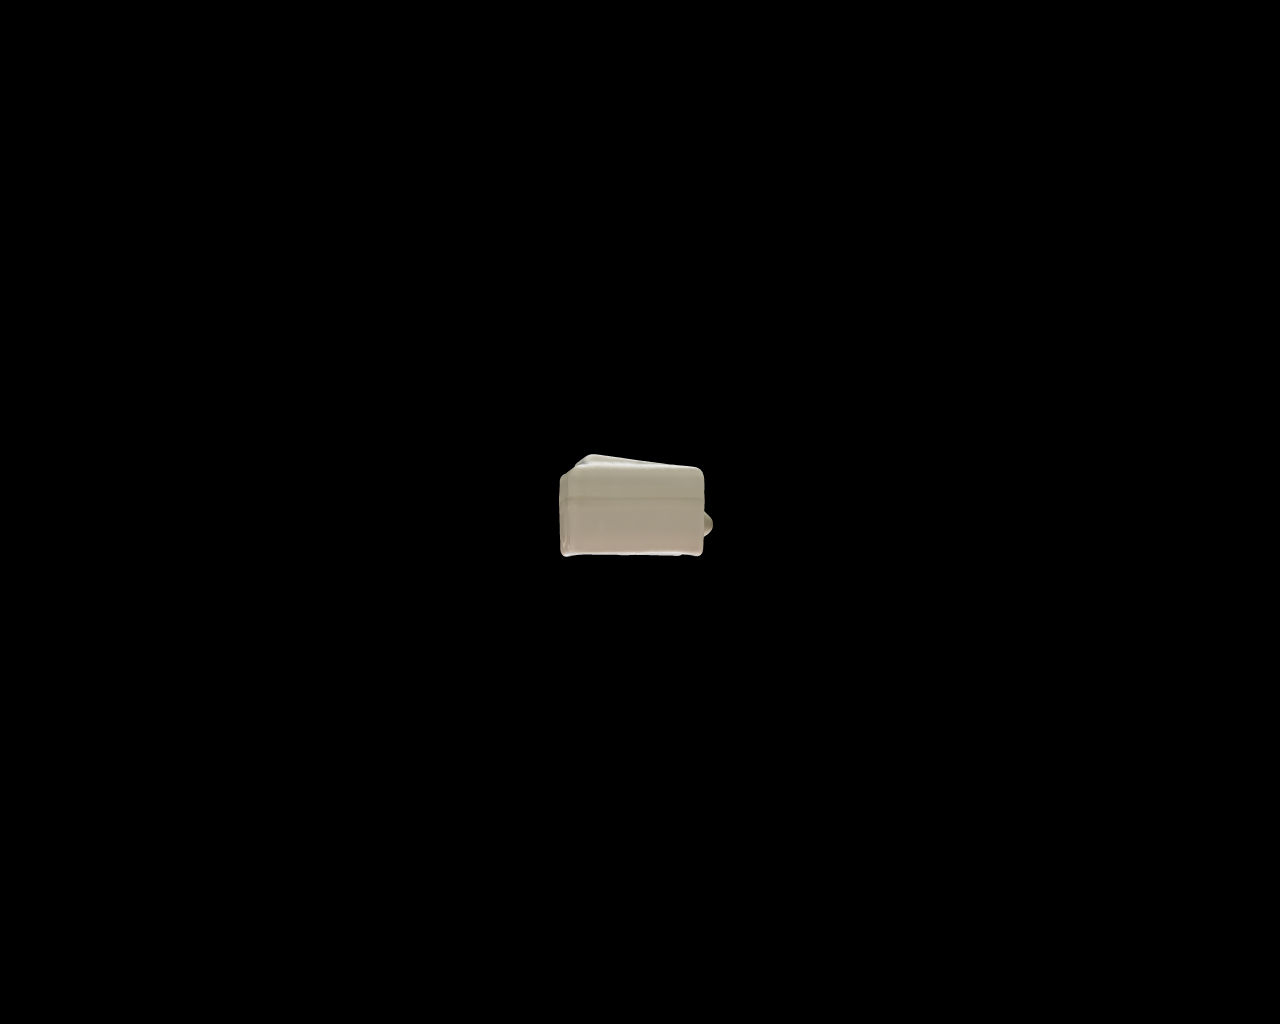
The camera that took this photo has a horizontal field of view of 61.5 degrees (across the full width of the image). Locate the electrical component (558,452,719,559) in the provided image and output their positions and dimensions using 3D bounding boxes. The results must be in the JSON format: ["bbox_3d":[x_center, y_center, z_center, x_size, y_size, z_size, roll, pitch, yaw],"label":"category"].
[{"bbox_3d":[0.001,-0.003,0.650,0.096,0.061,0.061,1,-4,-11],"label":"electrical component"}]
